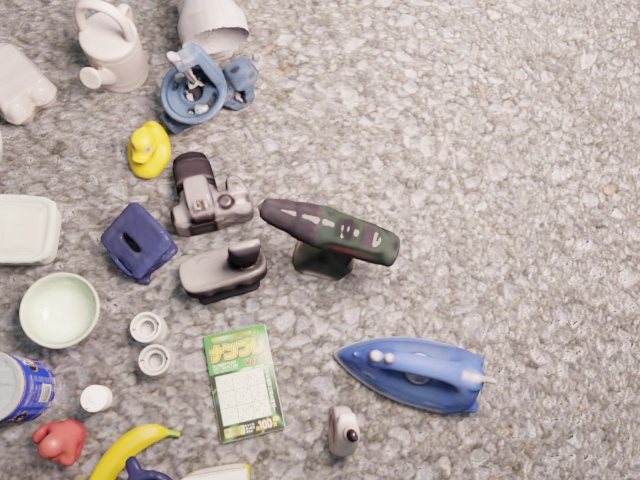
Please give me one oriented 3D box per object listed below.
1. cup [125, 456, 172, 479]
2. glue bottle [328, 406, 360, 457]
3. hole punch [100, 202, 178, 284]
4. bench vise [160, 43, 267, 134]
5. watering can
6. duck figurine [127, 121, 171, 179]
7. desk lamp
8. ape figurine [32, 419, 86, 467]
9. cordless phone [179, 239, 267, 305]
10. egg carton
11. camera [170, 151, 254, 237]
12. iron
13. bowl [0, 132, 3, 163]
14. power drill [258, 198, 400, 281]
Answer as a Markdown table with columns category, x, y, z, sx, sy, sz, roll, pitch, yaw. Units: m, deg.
| category | x | y | z | sx | sy | sz | roll | pitch | yaw |
| --- | --- | --- | --- | --- | --- | --- | --- | --- | --- |
| cup | -0.260 | 0.382 | 0.868 | 0.092 | 0.095 | 0.117 | -26 | 79 | -13 |
| glue bottle | 0.040 | 0.298 | 0.886 | 0.037 | 0.173 | 0.078 | -2 | 74 | -7 |
| hole punch | -0.308 | 0.007 | 0.970 | 0.108 | 0.091 | 0.101 | 45 | 74 | 7 |
| bench vise | -0.198 | -0.294 | 1.001 | 0.121 | 0.219 | 0.208 | 39 | 74 | 6 |
| watering can | -0.369 | -0.345 | 1.008 | 0.101 | 0.194 | 0.173 | -7 | 75 | -8 |
| duck figurine | -0.310 | -0.171 | 1.023 | 0.077 | 0.086 | 0.104 | 10 | 73 | -4 |
| desk lamp | -0.207 | -0.410 | 1.036 | 0.118 | 0.213 | 0.203 | -16 | 76 | -10 |
| ape figurine | -0.401 | 0.311 | 0.873 | 0.076 | 0.092 | 0.078 | -31 | 80 | -14 |
| cordless phone | -0.159 | 0.036 | 0.930 | 0.148 | 0.185 | 0.094 | -20 | 77 | -12 |
| egg carton | -0.555 | -0.282 | 1.034 | 0.150 | 0.069 | 0.107 | 44 | 74 | 7 |
| camera | -0.198 | -0.091 | 1.005 | 0.143 | 0.100 | 0.137 | -15 | 76 | -10 |
| iron | 0.154 | 0.211 | 0.940 | 0.258 | 0.141 | 0.119 | 12 | 73 | -3 |
| bowl | -0.621 | -0.148 | 0.986 | 0.167 | 0.074 | 0.167 | 2 | 74 | -6 |
| power drill | 0.009 | 0.003 | 0.947 | 0.229 | 0.208 | 0.076 | 13 | 73 | -3 |
